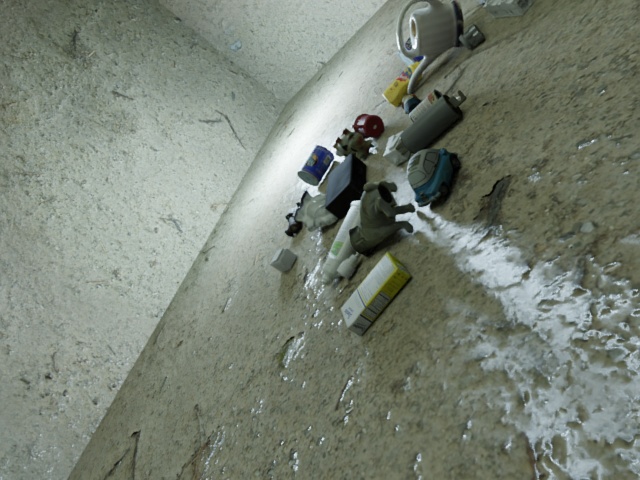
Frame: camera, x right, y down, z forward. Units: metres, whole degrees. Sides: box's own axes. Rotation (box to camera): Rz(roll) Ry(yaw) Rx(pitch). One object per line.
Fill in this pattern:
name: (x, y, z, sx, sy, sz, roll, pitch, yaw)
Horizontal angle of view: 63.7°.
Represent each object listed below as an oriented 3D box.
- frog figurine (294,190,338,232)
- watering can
frog figurine: (0.005, -0.088, 1.749, 0.160, 0.140, 0.120, 18, -31, 34)
watering can: (0.372, -0.661, 1.729, 0.224, 0.106, 0.339, -13, -45, 2)
